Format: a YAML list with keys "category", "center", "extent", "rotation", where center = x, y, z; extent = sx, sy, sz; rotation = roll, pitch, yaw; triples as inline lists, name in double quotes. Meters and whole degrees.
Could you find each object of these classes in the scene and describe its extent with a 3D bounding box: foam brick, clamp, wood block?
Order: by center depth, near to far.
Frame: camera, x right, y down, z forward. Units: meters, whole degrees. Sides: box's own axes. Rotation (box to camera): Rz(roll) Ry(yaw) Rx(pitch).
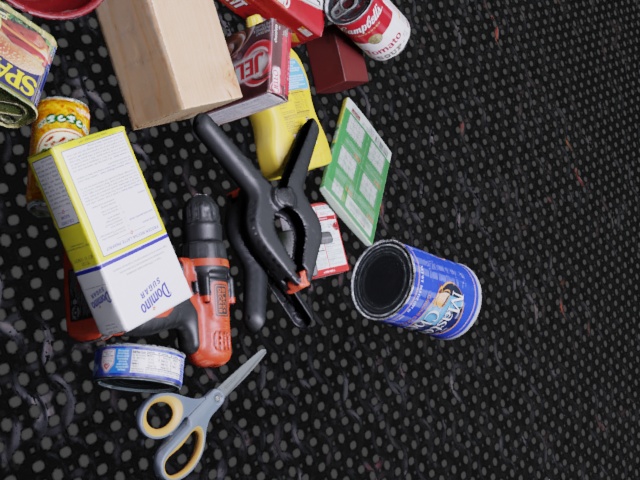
- category: "wood block"
  center: [-0.170, -0.231, 1.118]
  extent: [0.090, 0.090, 0.206]
  rotation: [-21, 95, -49]
- category: "clamp"
  center: [-0.056, -0.046, 1.150]
  extent: [0.164, 0.036, 0.210]
  rotation: [5, 67, -36]
- category: "clamp"
  center: [-0.059, 0.025, 1.171]
  extent: [0.120, 0.039, 0.171]
  rotation: [25, 49, -61]
- category: "foam brick"
  center: [0.021, -0.231, 1.359]
  extent: [0.051, 0.053, 0.078]
  rotation: [-9, 86, -49]

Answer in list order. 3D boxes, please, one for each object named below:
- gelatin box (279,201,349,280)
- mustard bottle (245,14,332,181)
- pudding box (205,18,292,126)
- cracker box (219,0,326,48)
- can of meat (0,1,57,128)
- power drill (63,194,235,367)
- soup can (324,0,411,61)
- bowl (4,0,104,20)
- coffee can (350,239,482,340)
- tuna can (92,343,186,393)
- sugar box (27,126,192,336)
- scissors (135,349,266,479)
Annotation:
- category: "gelatin box"
  center: [-0.008, 0.001, 1.275]
  extent: [0.073, 0.030, 0.089]
  rotation: [-11, 86, -48]
- category: "mustard bottle"
  center: [-0.052, -0.171, 1.255]
  extent: [0.096, 0.058, 0.191]
  rotation: [-19, 94, -44]
- category: "pudding box"
  center: [-0.084, -0.184, 1.181]
  extent: [0.039, 0.114, 0.090]
  rotation: [22, 63, -44]
- category: "cracker box"
  center: [-0.059, -0.365, 1.295]
  extent: [0.164, 0.072, 0.213]
  rotation: [31, 58, -38]
- category: "can of meat"
  center: [-0.299, -0.166, 0.982]
  extent: [0.102, 0.058, 0.084]
  rotation: [34, 53, -37]
- category: "power drill"
  center: [-0.165, 0.035, 1.070]
  extent: [0.187, 0.057, 0.184]
  rotation: [7, 72, -46]
- category: "soup can"
  center: [0.060, -0.271, 1.309]
  extent: [0.102, 0.069, 0.068]
  rotation: [31, 56, -53]
- category: "bowl"
  center: [-0.277, -0.283, 1.029]
  extent: [0.161, 0.055, 0.162]
  rotation: [9, 76, -37]
- category: "coffee can"
  center: [0.122, 0.064, 1.346]
  extent: [0.140, 0.103, 0.103]
  rotation: [19, 65, -44]
- category: "tuna can"
  center: [-0.172, 0.123, 1.014]
  extent: [0.086, 0.086, 0.034]
  rotation: [20, 66, -43]
- category: "sugar box"
  center: [-0.190, -0.009, 0.977]
  extent: [0.093, 0.048, 0.176]
  rotation: [-28, 102, -50]
- category: "scissors"
  center: [-0.125, 0.158, 1.109]
  extent: [0.096, 0.016, 0.201]
  rotation: [52, 46, -24]
